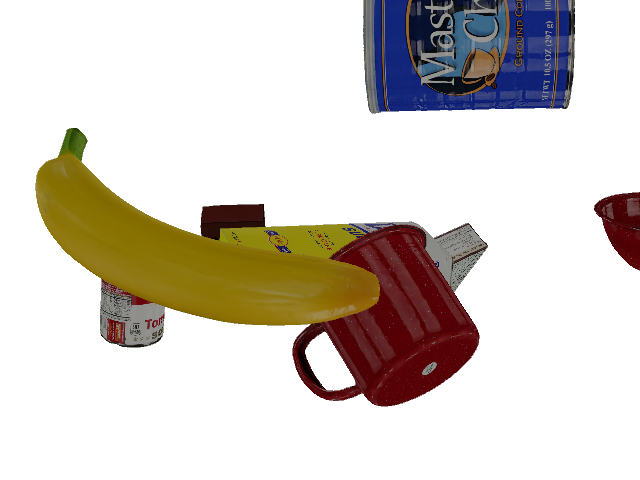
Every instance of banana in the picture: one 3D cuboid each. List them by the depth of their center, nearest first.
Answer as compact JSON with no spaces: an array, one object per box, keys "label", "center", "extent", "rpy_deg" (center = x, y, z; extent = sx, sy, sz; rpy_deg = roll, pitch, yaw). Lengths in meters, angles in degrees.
[{"label":"banana","center":[-0.070,0.000,0.509],"extent":[0.198,0.069,0.037],"rpy_deg":[27,-27,21]}]

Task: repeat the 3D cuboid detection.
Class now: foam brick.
[{"label":"foam brick","center":[-0.105,-0.010,1.289],"extent":[0.078,0.053,0.051],"rpy_deg":[-3,27,-1]}]

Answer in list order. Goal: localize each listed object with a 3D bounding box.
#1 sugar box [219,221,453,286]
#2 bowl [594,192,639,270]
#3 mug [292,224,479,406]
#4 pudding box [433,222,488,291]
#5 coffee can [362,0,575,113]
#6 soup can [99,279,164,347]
[{"label":"sugar box","center":[0.011,0.018,0.880],"extent":[0.176,0.048,0.093],"rpy_deg":[-5,22,-15]},{"label":"bowl","center":[0.349,-0.002,1.044],"extent":[0.162,0.055,0.162],"rpy_deg":[0,17,0]},{"label":"mug","center":[0.036,0.057,0.674],"extent":[0.117,0.081,0.093],"rpy_deg":[-33,-27,3]},{"label":"pudding box","center":[0.105,0.036,1.073],"extent":[0.113,0.039,0.090],"rpy_deg":[-24,-26,-39]},{"label":"coffee can","center":[0.104,-0.143,0.760],"extent":[0.140,0.103,0.102],"rpy_deg":[0,0,7]},{"label":"soup can","center":[-0.194,0.052,1.107],"extent":[0.068,0.102,0.068],"rpy_deg":[6,21,-2]}]
